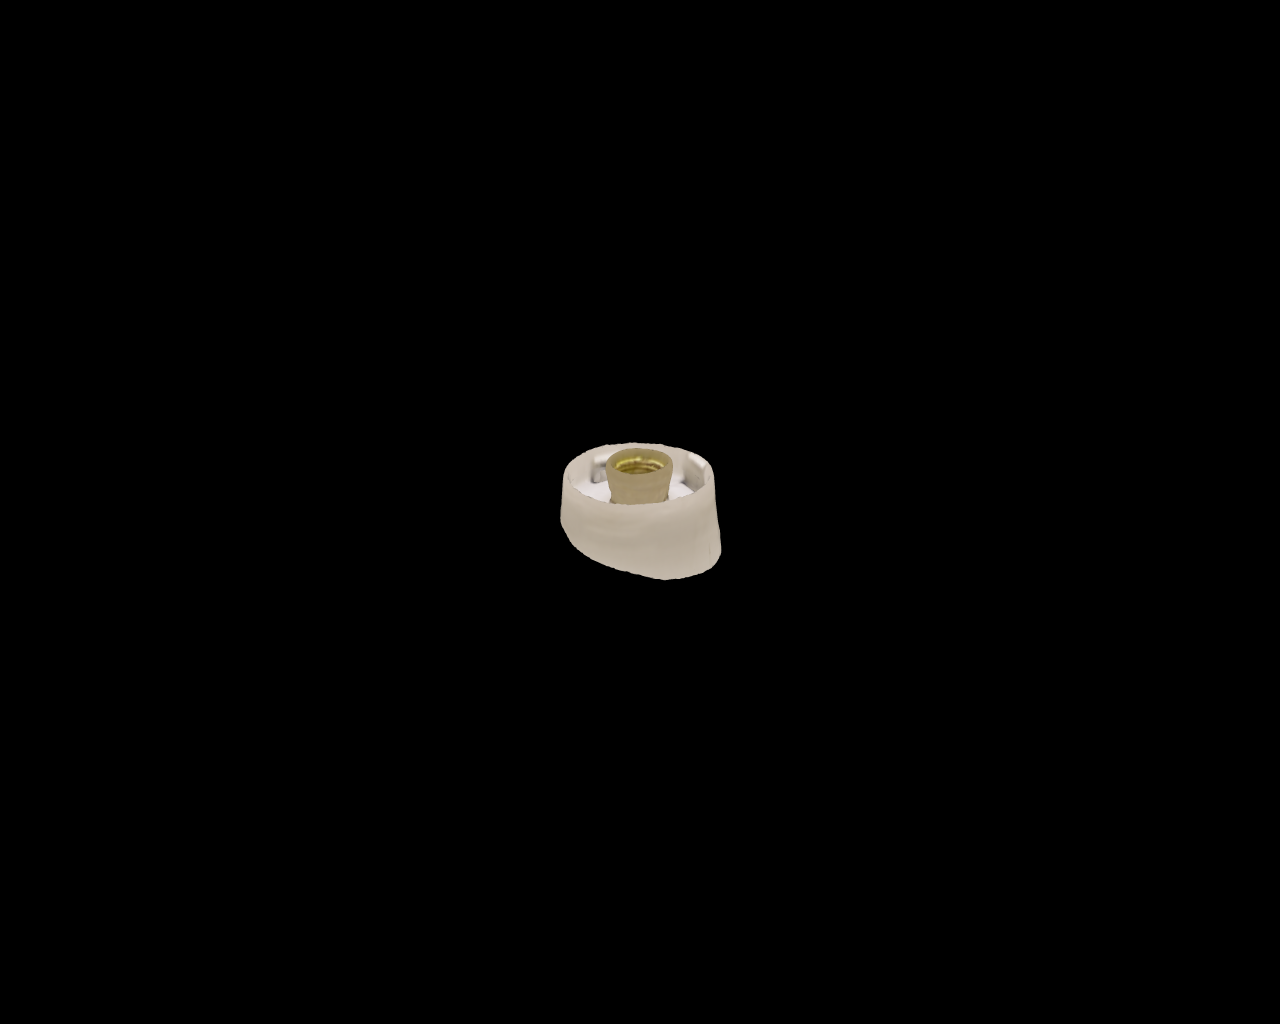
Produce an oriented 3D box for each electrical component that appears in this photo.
[{"bbox_3d":[0.001,-0.003,0.650,0.099,0.064,0.099,0,26,0],"label":"electrical component"}]
